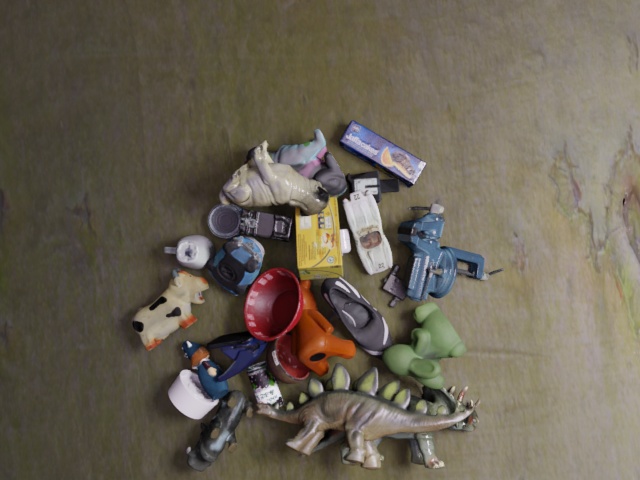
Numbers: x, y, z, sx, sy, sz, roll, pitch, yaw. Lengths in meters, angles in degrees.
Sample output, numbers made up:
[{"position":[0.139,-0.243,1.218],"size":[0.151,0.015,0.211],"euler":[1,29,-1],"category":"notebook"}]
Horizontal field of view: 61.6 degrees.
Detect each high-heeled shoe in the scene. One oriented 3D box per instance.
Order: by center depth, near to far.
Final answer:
[{"position":[0.093,0.181,1.191],"size":[0.086,0.145,0.249],"euler":[-42,87,-1],"category":"high-heeled shoe"}]

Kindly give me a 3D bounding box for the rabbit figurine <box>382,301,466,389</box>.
[{"position":[0.225,0.250,1.182],"size":[0.170,0.121,0.159],"euler":[-31,47,2],"category":"rabbit figurine"}]

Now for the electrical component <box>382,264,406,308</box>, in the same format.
[{"position":[0.177,0.108,1.255],"size":[0.063,0.021,0.094],"euler":[29,89,1],"category":"electrical component"}]

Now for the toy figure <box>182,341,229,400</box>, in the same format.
[{"position":[-0.262,0.289,1.220],"size":[0.064,0.057,0.155],"euler":[-49,62,20],"category":"toy figure"}]

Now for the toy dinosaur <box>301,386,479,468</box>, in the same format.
[{"position":[0.157,0.403,1.203],"size":[0.405,0.131,0.192],"euler":[0,71,7],"category":"toy dinosaur"}]

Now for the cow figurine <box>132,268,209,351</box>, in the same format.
[{"position":[-0.340,0.149,1.226],"size":[0.195,0.085,0.127],"euler":[-34,94,-1],"category":"cow figurine"}]

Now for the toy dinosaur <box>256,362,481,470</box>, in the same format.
[{"position":[0.087,0.367,1.124],"size":[0.472,0.105,0.198],"euler":[3,64,17],"category":"toy dinosaur"}]

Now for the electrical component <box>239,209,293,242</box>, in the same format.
[{"position":[-0.119,-0.031,1.204],"size":[0.115,0.134,0.058],"euler":[12,89,-1],"category":"electrical component"}]

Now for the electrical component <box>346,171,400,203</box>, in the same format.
[{"position":[0.122,-0.123,1.252],"size":[0.119,0.048,0.074],"euler":[-7,88,-1],"category":"electrical component"}]

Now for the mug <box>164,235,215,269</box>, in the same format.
[{"position":[-0.299,0.024,1.216],"size":[0.110,0.107,0.080],"euler":[10,86,-2],"category":"mug"}]

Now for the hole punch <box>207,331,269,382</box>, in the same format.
[{"position":[-0.176,0.253,1.198],"size":[0.116,0.142,0.092],"euler":[-15,86,13],"category":"hole punch"}]

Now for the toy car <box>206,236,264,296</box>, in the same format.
[{"position":[-0.178,0.042,1.214],"size":[0.109,0.103,0.161],"euler":[39,133,1],"category":"toy car"}]

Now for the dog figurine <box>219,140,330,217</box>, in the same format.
[{"position":[-0.095,-0.091,1.132],"size":[0.190,0.121,0.172],"euler":[43,115,-9],"category":"dog figurine"}]

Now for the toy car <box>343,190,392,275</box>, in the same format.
[{"position":[0.109,-0.017,1.223],"size":[0.073,0.056,0.201],"euler":[-20,110,0],"category":"toy car"}]

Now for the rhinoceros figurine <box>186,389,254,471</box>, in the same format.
[{"position":[-0.229,0.423,1.201],"size":[0.073,0.112,0.190],"euler":[38,74,-26],"category":"rhinoceros figurine"}]

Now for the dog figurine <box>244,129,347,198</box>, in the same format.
[{"position":[-0.069,-0.145,1.228],"size":[0.219,0.108,0.191],"euler":[-27,91,3],"category":"dog figurine"}]

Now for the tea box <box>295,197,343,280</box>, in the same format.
[{"position":[-0.002,-0.004,1.171],"size":[0.098,0.068,0.169],"euler":[-3,63,3],"category":"tea box"}]

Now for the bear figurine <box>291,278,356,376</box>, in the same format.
[{"position":[-0.021,0.189,1.212],"size":[0.120,0.131,0.196],"euler":[-39,45,19],"category":"bear figurine"}]

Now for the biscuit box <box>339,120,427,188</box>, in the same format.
[{"position":[0.143,-0.199,1.250],"size":[0.203,0.059,0.063],"euler":[30,88,1],"category":"biscuit box"}]

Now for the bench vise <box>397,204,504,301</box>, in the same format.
[{"position":[0.285,0.038,1.217],"size":[0.240,0.129,0.223],"euler":[13,77,-20],"category":"bench vise"}]
